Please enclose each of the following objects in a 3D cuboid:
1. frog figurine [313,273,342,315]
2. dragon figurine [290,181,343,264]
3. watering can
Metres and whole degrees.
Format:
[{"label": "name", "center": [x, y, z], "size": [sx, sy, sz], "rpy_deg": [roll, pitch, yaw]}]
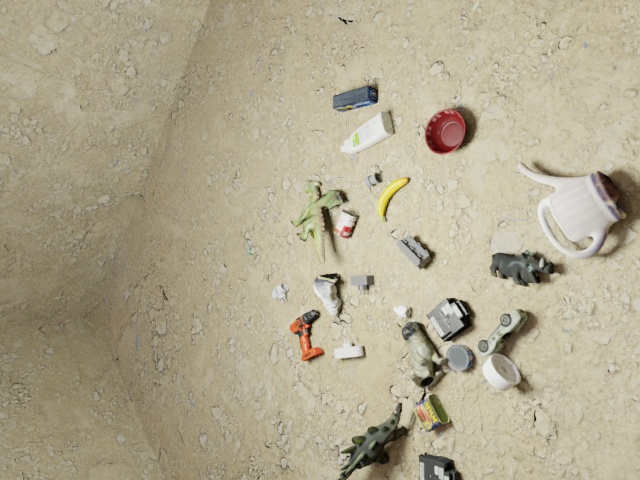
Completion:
[{"label": "frog figurine", "center": [0.029, 0.225, 2.119], "size": [0.138, 0.123, 0.158], "rpy_deg": [-135, 47, -75]}, {"label": "dragon figurine", "center": [0.007, -0.109, 2.159], "size": [0.240, 0.121, 0.419], "rpy_deg": [-52, 42, 20]}, {"label": "watering can", "center": [0.718, -0.122, 1.471], "size": [0.221, 0.104, 0.353], "rpy_deg": [-35, 61, 36]}]
